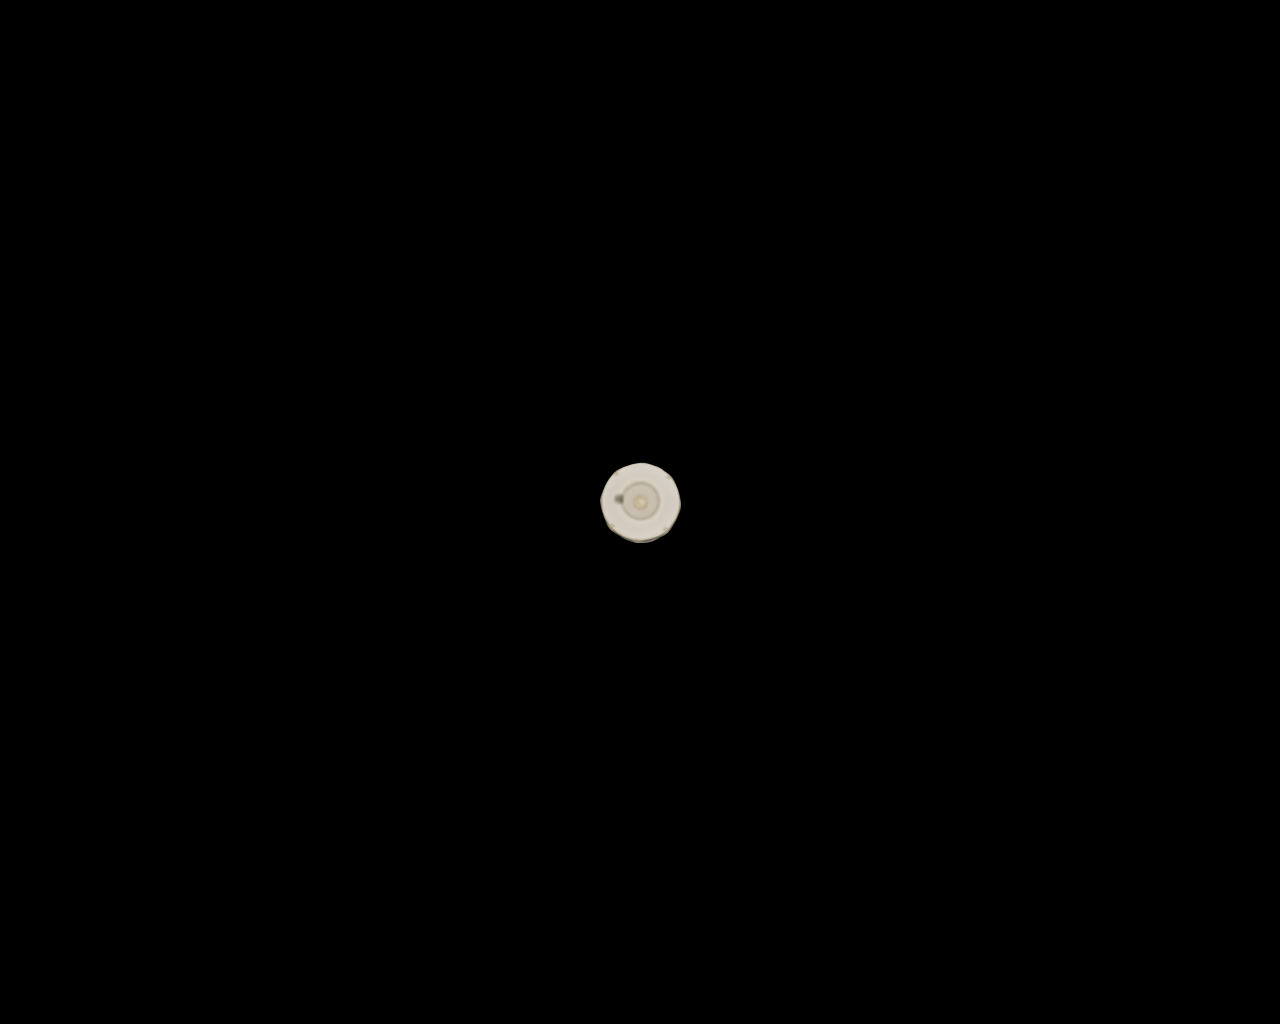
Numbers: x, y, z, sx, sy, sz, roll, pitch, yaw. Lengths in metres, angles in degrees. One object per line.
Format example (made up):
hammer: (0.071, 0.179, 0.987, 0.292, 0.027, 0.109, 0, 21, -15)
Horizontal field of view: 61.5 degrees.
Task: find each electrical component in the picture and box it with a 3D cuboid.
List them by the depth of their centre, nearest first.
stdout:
electrical component: (0.001, -0.003, 0.650, 0.048, 0.048, 0.062, 0, -8, 0)
